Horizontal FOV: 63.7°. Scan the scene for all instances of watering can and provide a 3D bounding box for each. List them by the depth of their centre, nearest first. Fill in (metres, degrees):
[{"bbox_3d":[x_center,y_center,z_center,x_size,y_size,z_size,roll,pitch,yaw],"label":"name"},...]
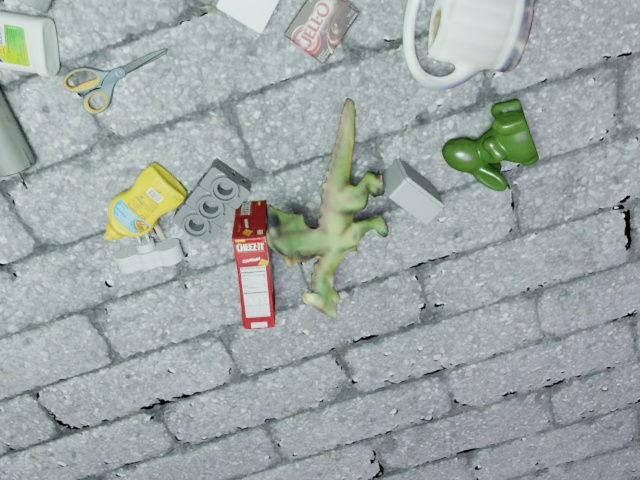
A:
[{"bbox_3d":[0.269,-0.429,0.894,0.224,0.105,0.343,9,106,-8],"label":"watering can"}]

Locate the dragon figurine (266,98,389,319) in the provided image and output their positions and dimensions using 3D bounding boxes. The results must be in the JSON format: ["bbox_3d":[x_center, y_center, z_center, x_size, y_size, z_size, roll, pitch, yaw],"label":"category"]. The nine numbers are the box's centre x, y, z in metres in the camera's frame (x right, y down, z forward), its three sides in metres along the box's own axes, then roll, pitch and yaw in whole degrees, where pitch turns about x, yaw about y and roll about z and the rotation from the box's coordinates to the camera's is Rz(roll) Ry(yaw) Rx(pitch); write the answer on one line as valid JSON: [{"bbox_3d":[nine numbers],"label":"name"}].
[{"bbox_3d":[0.003,-0.050,0.990,0.245,0.122,0.406,-21,107,-37],"label":"dragon figurine"}]
